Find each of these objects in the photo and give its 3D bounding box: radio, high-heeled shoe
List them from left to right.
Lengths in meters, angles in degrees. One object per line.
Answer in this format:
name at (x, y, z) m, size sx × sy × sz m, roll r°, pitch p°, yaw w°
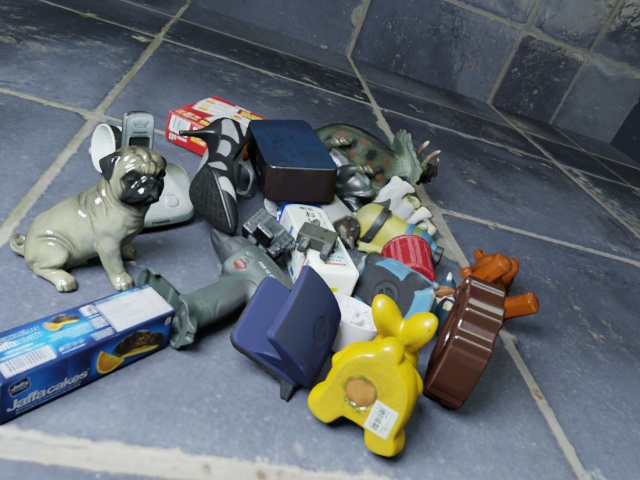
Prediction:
high-heeled shoe at (-0.142, -0.109, 0.889) m, size 0.145 × 0.086 × 0.249 m, roll -3°, pitch 56°, yaw -40°
radio at (-0.060, -0.155, 1.017) m, size 0.131 × 0.073 × 0.230 m, roll -3°, pitch 33°, yaw -18°

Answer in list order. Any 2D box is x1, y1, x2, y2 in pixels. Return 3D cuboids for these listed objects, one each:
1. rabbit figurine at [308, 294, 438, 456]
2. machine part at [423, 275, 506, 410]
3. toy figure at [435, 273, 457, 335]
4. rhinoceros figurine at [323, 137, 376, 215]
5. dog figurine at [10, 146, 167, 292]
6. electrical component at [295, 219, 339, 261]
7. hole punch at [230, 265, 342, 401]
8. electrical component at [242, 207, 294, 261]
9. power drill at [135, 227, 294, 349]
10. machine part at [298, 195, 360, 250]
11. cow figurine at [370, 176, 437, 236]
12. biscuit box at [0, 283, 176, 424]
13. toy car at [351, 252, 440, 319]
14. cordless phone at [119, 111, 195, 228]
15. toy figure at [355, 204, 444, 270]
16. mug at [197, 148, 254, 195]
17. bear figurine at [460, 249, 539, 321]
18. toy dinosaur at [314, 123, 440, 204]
rabbit figurine at (0.076, 0.151, 0.667) m, size 0.122 × 0.162 × 0.173 m, roll 19°, pitch 8°, yaw 21°
machine part at (0.193, 0.136, 0.728) m, size 0.056 × 0.179 × 0.179 m, roll 23°, pitch 28°, yaw 9°
toy figure at (0.213, 0.112, 0.889) m, size 0.058 × 0.064 × 0.154 m, roll 10°, pitch 30°, yaw -3°
rhinoceros figurine at (0.050, -0.122, 1.099) m, size 0.190 × 0.112 × 0.073 m, roll 56°, pitch 20°, yaw 1°
dog figurine at (-0.294, -0.043, 0.683) m, size 0.172 × 0.190 × 0.121 m, roll 1°, pitch 34°, yaw -30°
electrical component at (-0.002, -0.002, 0.824) m, size 0.063 × 0.021 × 0.094 m, roll 19°, pitch 30°, yaw 5°
hole punch at (-0.026, 0.104, 0.644) m, size 0.115 × 0.092 × 0.142 m, roll 41°, pitch 51°, yaw -20°
electrical component at (-0.083, -0.008, 0.827) m, size 0.075 × 0.119 × 0.048 m, roll 42°, pitch 65°, yaw 5°
power drill at (-0.143, 0.061, 0.736) m, size 0.232 × 0.086 × 0.207 m, roll 38°, pitch 26°, yaw 28°
machine part at (0.004, -0.059, 1.030) m, size 0.079 × 0.079 × 0.243 m, roll -1°, pitch 35°, yaw -35°
cow figurine at (0.172, -0.044, 1.098) m, size 0.167 × 0.098 × 0.068 m, roll 48°, pitch 0°, yaw -35°
biscuit box at (-0.255, 0.113, 0.574) m, size 0.059 × 0.062 × 0.202 m, roll 36°, pitch 32°, yaw 24°
toy car at (0.121, 0.092, 0.839) m, size 0.103 × 0.109 × 0.162 m, roll 26°, pitch 6°, yaw -45°
cordless phone at (-0.259, -0.113, 0.835) m, size 0.146 × 0.184 × 0.089 m, roll -13°, pitch 39°, yaw -46°
toy figure at (0.148, -0.005, 1.021) m, size 0.180 × 0.089 × 0.082 m, roll 25°, pitch 21°, yaw 11°
mug at (-0.176, -0.135, 1.009) m, size 0.110 × 0.107 × 0.081 m, roll 25°, pitch 30°, yaw 11°
bear figurine at (0.330, 0.072, 0.981) m, size 0.120 × 0.132 × 0.196 m, roll 56°, pitch 38°, yaw 2°
toy dinosaur at (0.071, -0.187, 1.179) m, size 0.405 × 0.192 × 0.131 m, roll 21°, pitch 26°, yaw -3°
